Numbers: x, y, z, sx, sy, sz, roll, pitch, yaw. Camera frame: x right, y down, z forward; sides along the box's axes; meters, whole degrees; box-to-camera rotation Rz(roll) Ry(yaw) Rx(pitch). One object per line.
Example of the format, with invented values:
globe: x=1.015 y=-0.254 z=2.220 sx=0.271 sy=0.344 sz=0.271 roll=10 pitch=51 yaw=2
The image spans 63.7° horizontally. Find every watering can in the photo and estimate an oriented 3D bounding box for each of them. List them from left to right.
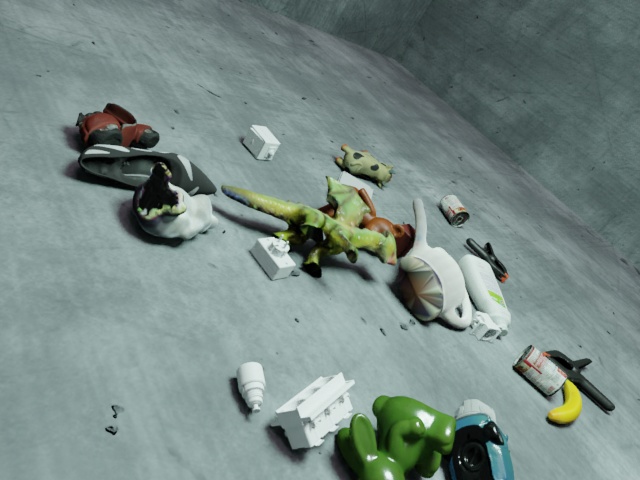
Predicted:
watering can: x=0.265 y=0.060 z=1.261 sx=0.225 sy=0.102 sz=0.351 roll=-8 pitch=70 yaw=-52

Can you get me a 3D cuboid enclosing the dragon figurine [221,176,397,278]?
dragon figurine: x=0.004 y=-0.058 z=1.156 sx=0.410 sy=0.119 sz=0.248 roll=36 pitch=42 yaw=0

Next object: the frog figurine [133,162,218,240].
frog figurine: x=-0.274 y=-0.054 z=0.981 sx=0.139 sy=0.123 sz=0.157 roll=36 pitch=-8 yaw=22
